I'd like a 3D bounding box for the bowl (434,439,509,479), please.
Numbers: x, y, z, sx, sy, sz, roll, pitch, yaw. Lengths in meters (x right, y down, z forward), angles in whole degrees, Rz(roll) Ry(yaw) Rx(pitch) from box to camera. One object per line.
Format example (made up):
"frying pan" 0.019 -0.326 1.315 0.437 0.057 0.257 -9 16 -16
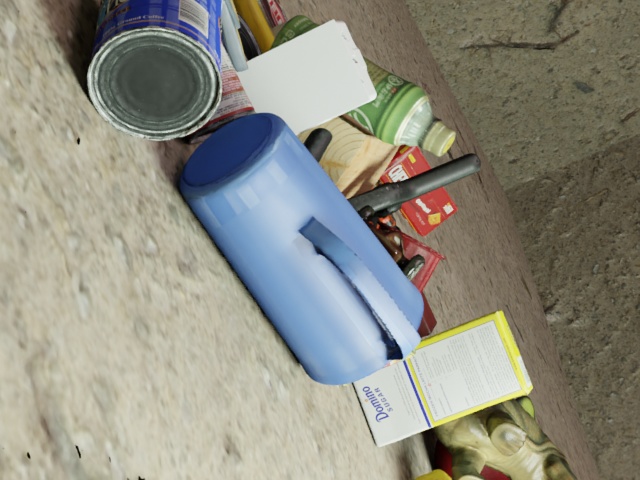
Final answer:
"bowl" 0.195 0.296 1.346 0.162 0.055 0.162 39 24 -21

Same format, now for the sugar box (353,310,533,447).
"sugar box" 0.129 0.149 1.148 0.093 0.176 0.048 70 17 8

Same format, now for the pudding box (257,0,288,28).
"pudding box" -0.083 -0.313 1.375 0.113 0.039 0.090 63 16 -14

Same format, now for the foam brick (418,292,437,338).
"foam brick" 0.120 0.106 1.429 0.051 0.053 0.078 66 15 -1

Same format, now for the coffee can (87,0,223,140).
"coffee can" -0.129 -0.162 0.859 0.102 0.103 0.140 55 19 -38

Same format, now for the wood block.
"wood block" 0.018 -0.105 1.258 0.091 0.090 0.206 35 11 10

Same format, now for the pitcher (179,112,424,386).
"pitcher" -0.012 0.009 0.951 0.242 0.149 0.145 54 30 -31

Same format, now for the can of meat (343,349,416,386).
"can of meat" 0.042 0.095 1.107 0.102 0.084 0.057 54 19 -40

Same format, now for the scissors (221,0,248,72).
"scissors" -0.090 -0.211 0.972 0.201 0.016 0.096 13 62 -87

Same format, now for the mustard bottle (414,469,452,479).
"mustard bottle" 0.159 0.355 1.178 0.191 0.058 0.096 62 11 -17

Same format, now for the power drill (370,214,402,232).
"power drill" 0.081 0.021 1.417 0.184 0.057 0.187 57 14 -20

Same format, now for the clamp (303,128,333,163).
"clamp" -0.024 -0.036 1.088 0.171 0.039 0.120 -34 110 -50

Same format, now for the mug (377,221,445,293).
"mug" 0.081 0.030 1.264 0.117 0.081 0.093 29 0 -33

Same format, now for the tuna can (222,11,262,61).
"tuna can" -0.094 -0.213 1.195 0.086 0.034 0.086 58 17 -30

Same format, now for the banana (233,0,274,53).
"banana" -0.084 -0.274 1.280 0.198 0.037 0.070 65 -24 19

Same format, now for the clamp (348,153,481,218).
"clamp" 0.074 -0.046 1.277 0.209 0.165 0.036 -21 85 -39

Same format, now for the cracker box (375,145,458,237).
"cracker box" 0.082 -0.122 1.478 0.214 0.072 0.164 52 2 42

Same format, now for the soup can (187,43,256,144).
"soup can" -0.109 -0.148 0.978 0.102 0.068 0.068 66 15 0
